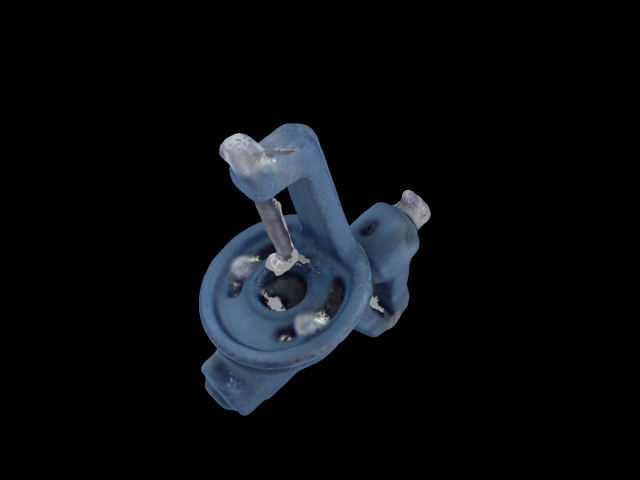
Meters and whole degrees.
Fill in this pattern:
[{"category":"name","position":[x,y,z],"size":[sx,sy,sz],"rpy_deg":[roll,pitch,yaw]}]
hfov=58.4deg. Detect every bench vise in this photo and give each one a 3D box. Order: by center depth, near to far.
[{"category":"bench vise","position":[-0.007,-0.003,0.405],"size":[0.121,0.220,0.208],"rpy_deg":[21,46,22]}]
